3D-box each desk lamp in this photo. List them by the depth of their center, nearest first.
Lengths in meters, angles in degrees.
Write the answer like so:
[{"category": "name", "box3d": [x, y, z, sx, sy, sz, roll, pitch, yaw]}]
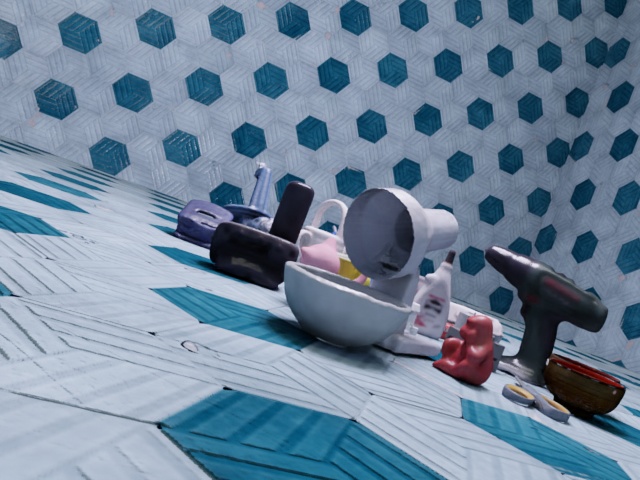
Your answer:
[{"category": "desk lamp", "box3d": [0.113, 0.044, 0.807, 0.117, 0.213, 0.204, 22, 2, 41]}]

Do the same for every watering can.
[{"category": "watering can", "box3d": [0.010, 0.004, 1.284, 0.100, 0.194, 0.173, 21, 1, 21]}]

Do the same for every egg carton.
[{"category": "egg carton", "box3d": [0.328, 0.189, 1.279, 0.149, 0.069, 0.108, 22, 2, 43]}]

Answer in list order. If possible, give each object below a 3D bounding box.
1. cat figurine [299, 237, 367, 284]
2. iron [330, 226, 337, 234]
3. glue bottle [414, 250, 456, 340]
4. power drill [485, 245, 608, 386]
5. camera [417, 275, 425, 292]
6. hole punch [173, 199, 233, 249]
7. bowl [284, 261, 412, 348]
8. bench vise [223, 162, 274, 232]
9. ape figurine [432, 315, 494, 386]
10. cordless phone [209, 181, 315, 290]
[{"category": "cat figurine", "box3d": [0.015, 0.057, 0.893, 0.128, 0.118, 0.067, 20, 1, -15]}, {"category": "iron", "box3d": [0.080, 0.052, 1.524, 0.119, 0.141, 0.257, 19, 2, -39]}, {"category": "glue bottle", "box3d": [0.224, 0.100, 1.102, 0.078, 0.173, 0.037, 20, 1, -8]}, {"category": "power drill", "box3d": [0.372, 0.139, 1.018, 0.228, 0.208, 0.076, 21, 2, 24]}, {"category": "camera", "box3d": [0.180, 0.116, 1.314, 0.137, 0.101, 0.142, 20, 2, -29]}, {"category": "hole punch", "box3d": [-0.245, -0.035, 1.221, 0.108, 0.091, 0.101, 20, 1, -3]}, {"category": "bowl", "box3d": [0.024, 0.088, 0.706, 0.167, 0.075, 0.167, 20, 1, 0]}, {"category": "bench vise", "box3d": [-0.135, -0.065, 1.306, 0.206, 0.220, 0.122, 22, 2, 43]}, {"category": "ape figurine", "box3d": [0.204, 0.144, 0.773, 0.076, 0.092, 0.078, 21, 1, 2]}, {"category": "cordless phone", "box3d": [-0.095, -0.023, 0.968, 0.148, 0.185, 0.094, 20, 1, -16]}]
